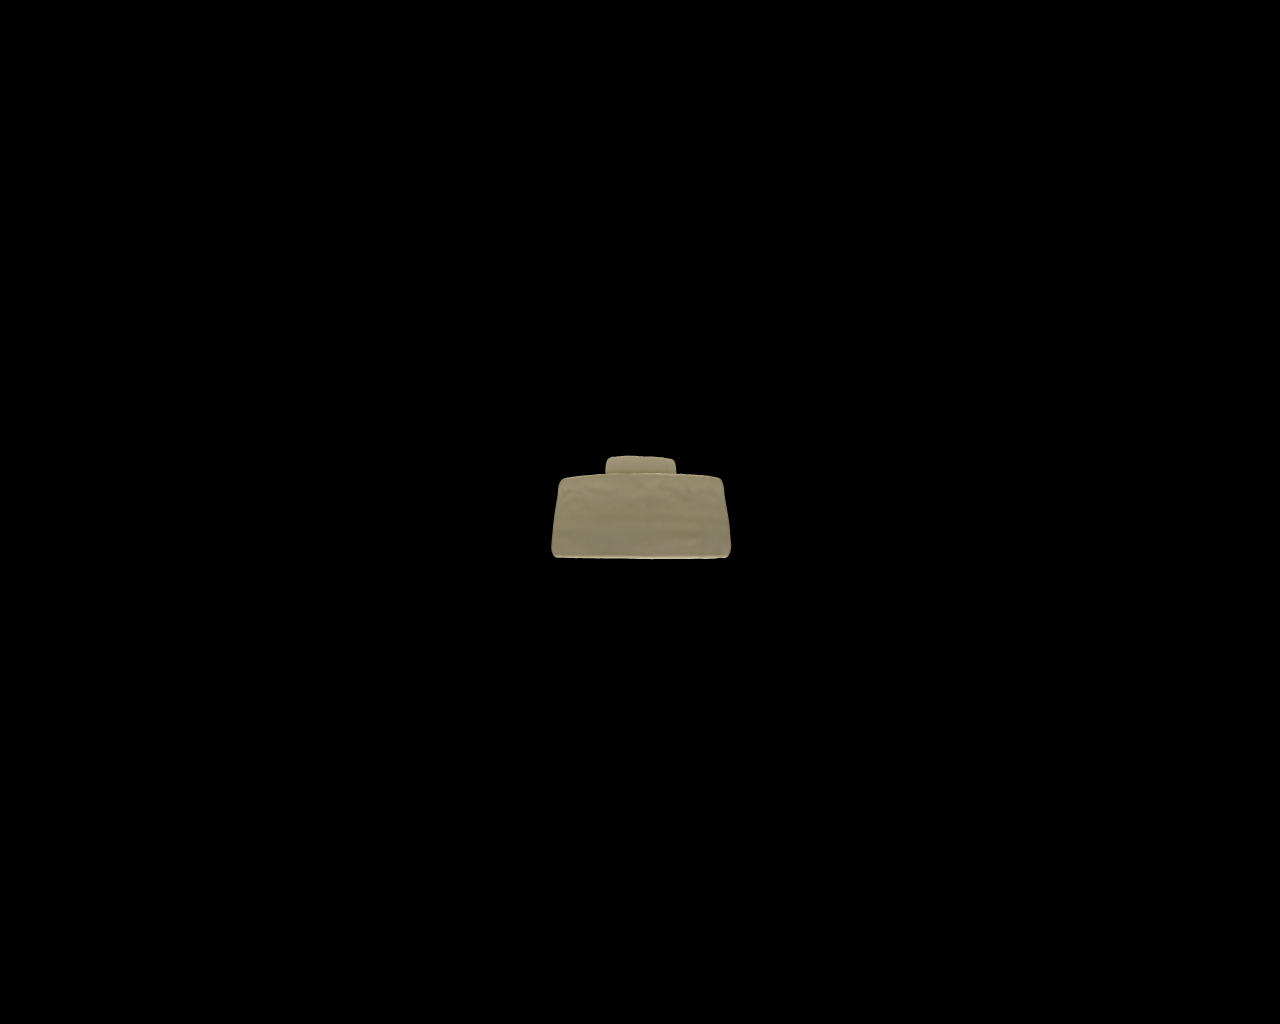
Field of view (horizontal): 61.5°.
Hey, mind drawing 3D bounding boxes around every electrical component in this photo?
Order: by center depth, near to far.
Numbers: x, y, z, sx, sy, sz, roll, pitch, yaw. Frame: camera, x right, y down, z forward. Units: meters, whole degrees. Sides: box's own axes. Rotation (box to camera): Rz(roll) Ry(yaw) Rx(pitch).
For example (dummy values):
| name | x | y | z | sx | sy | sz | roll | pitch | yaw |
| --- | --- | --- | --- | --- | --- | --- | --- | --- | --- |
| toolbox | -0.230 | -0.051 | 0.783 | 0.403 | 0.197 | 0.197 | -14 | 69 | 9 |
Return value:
| name | x | y | z | sx | sy | sz | roll | pitch | yaw |
| --- | --- | --- | --- | --- | --- | --- | --- | --- | --- |
| electrical component | 0.001 | -0.003 | 0.650 | 0.108 | 0.060 | 0.108 | 0 | -2 | 0 |
